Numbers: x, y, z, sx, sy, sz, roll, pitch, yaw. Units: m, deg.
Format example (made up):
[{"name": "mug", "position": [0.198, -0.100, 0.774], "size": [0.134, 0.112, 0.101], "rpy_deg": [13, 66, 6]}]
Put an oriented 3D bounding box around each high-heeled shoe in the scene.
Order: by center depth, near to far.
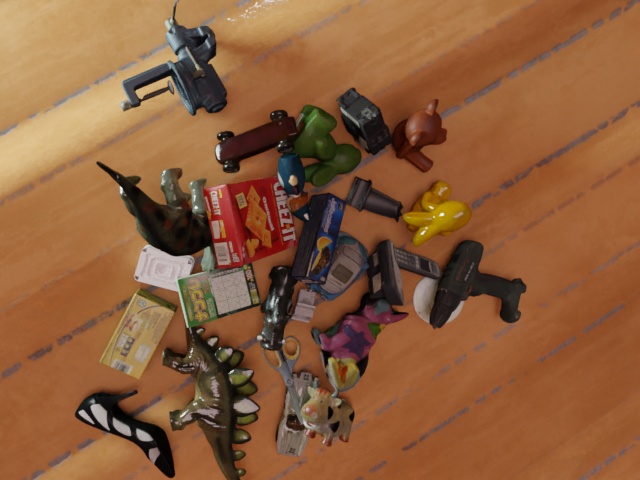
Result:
[{"name": "high-heeled shoe", "position": [-0.429, 0.442, 1.185], "size": [0.145, 0.086, 0.248], "rpy_deg": [-25, 93, -4]}]

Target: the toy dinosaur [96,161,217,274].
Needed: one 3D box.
[{"name": "toy dinosaur", "position": [-0.282, -0.031, 1.066], "size": [0.131, 0.404, 0.192], "rpy_deg": [-24, 78, 23]}]

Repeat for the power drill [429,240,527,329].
[{"name": "power drill", "position": [0.377, 0.130, 1.283], "size": [0.207, 0.086, 0.232], "rpy_deg": [21, 77, -7]}]

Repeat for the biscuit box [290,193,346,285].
[{"name": "biscuit box", "position": [-0.002, -0.004, 1.194], "size": [0.059, 0.063, 0.202], "rpy_deg": [26, 71, -36]}]

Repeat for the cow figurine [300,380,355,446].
[{"name": "cow figurine", "position": [0.020, 0.389, 1.208], "size": [0.086, 0.194, 0.127], "rpy_deg": [13, 81, 30]}]

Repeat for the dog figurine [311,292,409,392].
[{"name": "dog figurine", "position": [0.104, 0.227, 1.240], "size": [0.219, 0.108, 0.191], "rpy_deg": [-20, 90, -10]}]

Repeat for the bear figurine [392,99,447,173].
[{"name": "bear figurine", "position": [0.235, -0.229, 1.182], "size": [0.132, 0.196, 0.120], "rpy_deg": [25, 87, -12]}]

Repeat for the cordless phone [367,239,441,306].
[{"name": "cordless phone", "position": [0.206, 0.088, 1.242], "size": [0.184, 0.088, 0.147], "rpy_deg": [16, 49, -23]}]

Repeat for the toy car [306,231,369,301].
[{"name": "toy car", "position": [0.042, 0.063, 1.221], "size": [0.109, 0.103, 0.161], "rpy_deg": [37, 86, -9]}]

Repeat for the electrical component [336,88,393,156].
[{"name": "electrical component", "position": [0.100, -0.254, 1.189], "size": [0.058, 0.134, 0.115], "rpy_deg": [-36, 56, -2]}]

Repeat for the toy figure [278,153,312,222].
[{"name": "toy figure", "position": [-0.053, -0.109, 1.160], "size": [0.058, 0.064, 0.154], "rpy_deg": [2, 116, 27]}]

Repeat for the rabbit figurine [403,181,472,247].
[{"name": "rabbit figurine", "position": [0.267, -0.058, 1.213], "size": [0.162, 0.173, 0.121], "rpy_deg": [-23, 102, -11]}]

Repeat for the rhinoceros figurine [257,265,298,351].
[{"name": "rhinoceros figurine", "position": [-0.091, 0.151, 1.201], "size": [0.073, 0.112, 0.190], "rpy_deg": [14, 84, -13]}]

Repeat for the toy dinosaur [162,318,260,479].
[{"name": "toy dinosaur", "position": [-0.235, 0.366, 1.196], "size": [0.199, 0.105, 0.470], "rpy_deg": [-10, 95, -9]}]

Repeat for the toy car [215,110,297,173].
[{"name": "toy car", "position": [-0.137, -0.211, 1.161], "size": [0.202, 0.053, 0.089], "rpy_deg": [-17, 76, 19]}]

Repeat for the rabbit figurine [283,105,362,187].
[{"name": "rabbit figurine", "position": [0.014, -0.194, 1.192], "size": [0.170, 0.121, 0.159], "rpy_deg": [29, 93, -26]}]

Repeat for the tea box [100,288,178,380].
[{"name": "tea box", "position": [-0.395, 0.204, 1.176], "size": [0.098, 0.068, 0.169], "rpy_deg": [29, 88, -11]}]

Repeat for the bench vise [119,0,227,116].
[{"name": "bench vise", "position": [-0.313, -0.346, 1.121], "size": [0.241, 0.129, 0.223], "rpy_deg": [-29, 100, -14]}]

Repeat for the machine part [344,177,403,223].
[{"name": "machine part", "position": [0.131, -0.091, 1.256], "size": [0.139, 0.039, 0.084], "rpy_deg": [26, 85, -9]}]

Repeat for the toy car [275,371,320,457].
[{"name": "toy car", "position": [-0.053, 0.405, 1.254], "size": [0.073, 0.056, 0.201], "rpy_deg": [13, 93, -10]}]
